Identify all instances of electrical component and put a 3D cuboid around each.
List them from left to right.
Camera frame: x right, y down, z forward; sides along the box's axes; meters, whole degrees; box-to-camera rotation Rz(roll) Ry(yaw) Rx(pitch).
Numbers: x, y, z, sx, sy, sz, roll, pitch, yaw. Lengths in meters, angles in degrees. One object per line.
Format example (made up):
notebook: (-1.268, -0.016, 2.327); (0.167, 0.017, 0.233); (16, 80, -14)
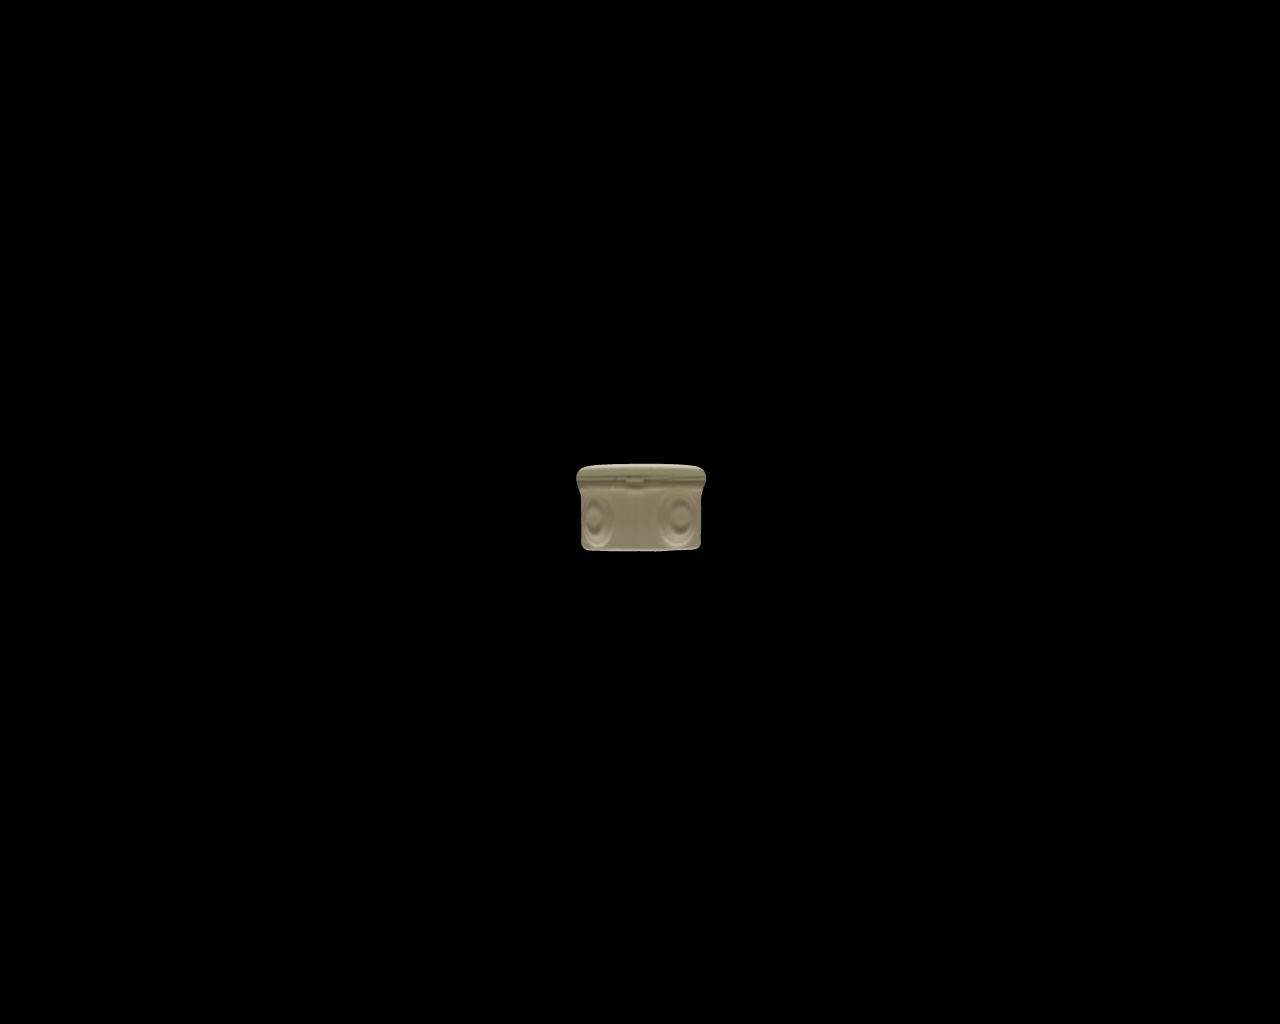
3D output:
electrical component: (0.001, -0.003, 0.650); (0.080, 0.051, 0.080); (0, 0, 0)
